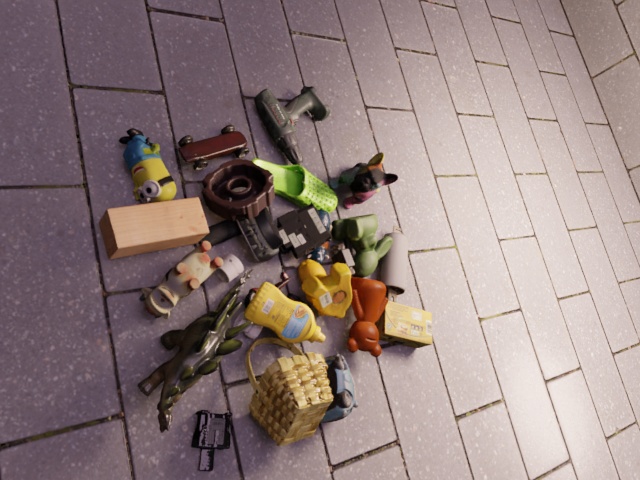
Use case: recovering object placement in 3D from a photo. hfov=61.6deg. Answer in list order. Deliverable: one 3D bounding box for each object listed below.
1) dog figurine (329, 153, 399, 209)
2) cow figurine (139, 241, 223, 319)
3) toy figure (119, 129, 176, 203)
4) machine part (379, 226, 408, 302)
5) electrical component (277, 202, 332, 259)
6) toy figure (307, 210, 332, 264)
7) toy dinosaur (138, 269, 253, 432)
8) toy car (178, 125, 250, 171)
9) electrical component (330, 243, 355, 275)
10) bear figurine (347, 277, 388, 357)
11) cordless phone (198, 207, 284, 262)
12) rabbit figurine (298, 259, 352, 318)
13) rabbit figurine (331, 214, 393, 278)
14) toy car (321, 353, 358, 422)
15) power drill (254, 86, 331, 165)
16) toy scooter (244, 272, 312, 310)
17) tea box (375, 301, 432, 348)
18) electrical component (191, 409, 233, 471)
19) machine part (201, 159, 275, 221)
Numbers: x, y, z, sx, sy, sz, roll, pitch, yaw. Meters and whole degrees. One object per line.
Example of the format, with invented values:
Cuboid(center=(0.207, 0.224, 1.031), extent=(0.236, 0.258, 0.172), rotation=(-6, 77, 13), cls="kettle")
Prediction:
Cuboid(center=(0.143, -0.177, 1.510), extent=(0.191, 0.219, 0.108), rotation=(-33, 95, -37), cls="dog figurine")
Cuboid(center=(-0.313, 0.094, 1.178), extent=(0.085, 0.127, 0.195), rotation=(48, 39, -9), cls="cow figurine")
Cuboid(center=(-0.395, -0.166, 1.239), extent=(0.089, 0.082, 0.180), rotation=(-18, 80, -35), cls="toy figure")
Cuboid(center=(0.212, 0.068, 1.546), extent=(0.079, 0.079, 0.243), rotation=(21, 62, -25), cls="machine part")
Cuboid(center=(-0.052, -0.020, 1.392), extent=(0.134, 0.058, 0.115), rotation=(-25, 74, -8), cls="electrical component")
Cuboid(center=(-0.001, -0.005, 1.447), extent=(0.057, 0.064, 0.154), rotation=(41, 49, -61), cls="toy figure")
Cuboid(center=(-0.237, 0.207, 1.122), extent=(0.105, 0.198, 0.472), rotation=(50, 21, -20), cls="toy dinosaur")
Cuboid(center=(-0.270, -0.232, 1.363), extent=(0.202, 0.053, 0.089), rotation=(-29, 84, -41), cls="toy car")
Cuboid(center=(0.056, 0.054, 1.448), extent=(0.045, 0.078, 0.102), rotation=(-10, 78, -34), cls="electrical component")
Cuboid(center=(0.113, 0.201, 1.423), extent=(0.120, 0.132, 0.195), rotation=(12, 84, -26), cls="bear figurine")
Cuboid(center=(-0.197, 0.002, 1.315), extent=(0.184, 0.089, 0.146), rotation=(-25, 86, -26), cls="cordless phone")
Cuboid(center=(0.010, 0.113, 1.359), extent=(0.122, 0.173, 0.162), rotation=(-38, 131, -12), cls="rabbit figurine")
Cuboid(center=(0.119, 0.017, 1.504), extent=(0.159, 0.121, 0.170), rotation=(-13, 97, -43), cls="rabbit figurine")
Cuboid(center=(0.040, 0.367, 1.311), extent=(0.102, 0.109, 0.162), rotation=(38, 40, -44), cls="toy car")
Cuboid(center=(-0.067, -0.338, 1.530), extent=(0.207, 0.086, 0.232), rotation=(-37, 91, -30), cls="power drill")
Cuboid(center=(-0.086, 0.156, 1.320), extent=(0.184, 0.075, 0.135), rotation=(39, 54, -9), cls="toy scooter")
Cuboid(center=(0.228, 0.236, 1.495), extent=(0.169, 0.068, 0.098), rotation=(19, 62, -25), cls="tea box")
Cuboid(center=(-0.231, 0.422, 1.135), extent=(0.075, 0.048, 0.119), rotation=(18, 61, -26), cls="electrical component")
Cuboid(center=(-0.198, -0.121, 1.313), extent=(0.179, 0.056, 0.179), rotation=(-1, 47, 1), cls="machine part")
